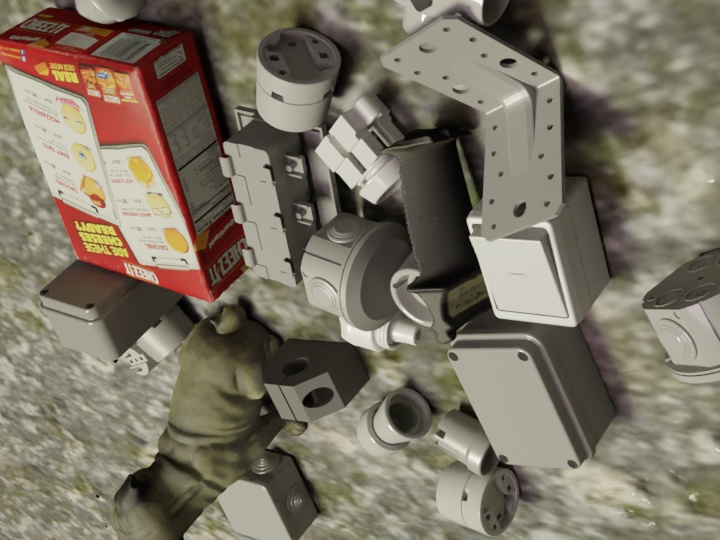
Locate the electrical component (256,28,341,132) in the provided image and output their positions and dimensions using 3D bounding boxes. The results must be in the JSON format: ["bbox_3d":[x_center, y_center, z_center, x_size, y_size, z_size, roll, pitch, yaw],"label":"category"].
[{"bbox_3d":[-0.043,-0.126,0.720,0.055,0.055,0.047,33,144,14],"label":"electrical component"}]

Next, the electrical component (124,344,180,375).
[{"bbox_3d":[-0.205,0.075,1.051,0.040,0.046,0.040,23,137,24],"label":"electrical component"}]

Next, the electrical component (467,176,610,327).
[{"bbox_3d":[0.114,-0.005,0.684,0.062,0.061,0.096,6,128,38],"label":"electrical component"}]

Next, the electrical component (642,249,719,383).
[{"bbox_3d":[0.207,0.025,0.617,0.080,0.080,0.051,-19,105,49],"label":"electrical component"}]

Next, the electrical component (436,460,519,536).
[{"bbox_3d":[0.095,0.185,0.880,0.047,0.055,0.055,7,129,42],"label":"electrical component"}]

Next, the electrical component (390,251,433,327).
[{"bbox_3d":[0.054,0.007,0.759,0.055,0.047,0.055,24,137,24],"label":"electrical component"}]

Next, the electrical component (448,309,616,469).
[{"bbox_3d":[0.121,0.081,0.759,0.078,0.057,0.113,-5,121,44],"label":"electrical component"}]

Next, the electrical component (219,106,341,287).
[{"bbox_3d":[-0.057,-0.053,0.789,0.079,0.063,0.121,16,134,31],"label":"electrical component"}]

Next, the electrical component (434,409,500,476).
[{"bbox_3d":[0.087,0.136,0.855,0.046,0.040,0.040,26,139,31],"label":"electrical component"}]

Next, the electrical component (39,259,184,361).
[{"bbox_3d":[-0.218,0.018,0.957,0.078,0.113,0.057,13,135,33],"label":"electrical component"}]

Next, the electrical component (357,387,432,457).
[{"bbox_3d":[0.027,0.128,0.895,0.045,0.045,0.055,45,142,-1],"label":"electrical component"}]

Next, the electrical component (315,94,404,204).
[{"bbox_3d":[0.008,-0.078,0.725,0.055,0.048,0.066,49,142,5],"label":"electrical component"}]

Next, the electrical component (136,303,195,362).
[{"bbox_3d":[-0.189,0.053,1.011,0.047,0.055,0.055,47,142,-9],"label":"electrical component"}]

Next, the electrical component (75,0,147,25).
[{"bbox_3d":[-0.188,-0.201,0.788,0.062,0.048,0.048,-7,120,53],"label":"electrical component"}]

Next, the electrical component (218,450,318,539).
[{"bbox_3d":[-0.098,0.228,1.094,0.100,0.048,0.099,5,127,39],"label":"electrical component"}]

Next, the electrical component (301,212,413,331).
[{"bbox_3d":[0.000,0.000,0.776,0.051,0.080,0.080,20,136,35],"label":"electrical component"}]

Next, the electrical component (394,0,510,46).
[{"bbox_3d":[0.045,-0.158,0.620,0.077,0.043,0.079,27,138,21],"label":"electrical component"}]

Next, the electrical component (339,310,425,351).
[{"bbox_3d":[0.019,0.042,0.826,0.062,0.043,0.043,14,133,30],"label":"electrical component"}]
